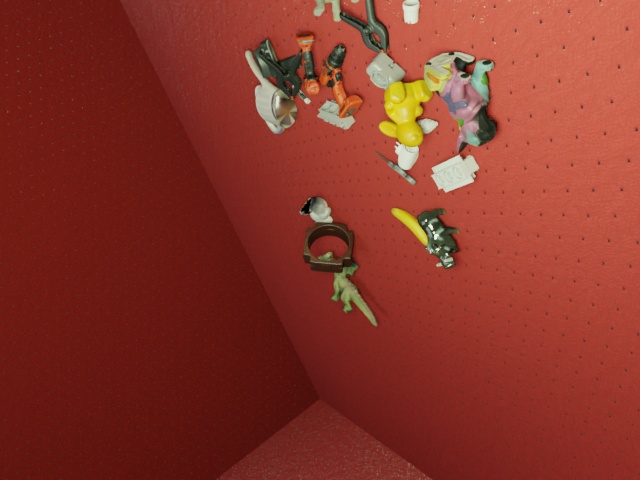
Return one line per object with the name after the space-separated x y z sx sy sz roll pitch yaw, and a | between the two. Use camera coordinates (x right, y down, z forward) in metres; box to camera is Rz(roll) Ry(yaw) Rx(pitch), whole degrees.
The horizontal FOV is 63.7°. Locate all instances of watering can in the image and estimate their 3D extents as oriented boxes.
-0.199 -0.572 2.040 0.226 0.105 0.340 28 143 49 | watering can

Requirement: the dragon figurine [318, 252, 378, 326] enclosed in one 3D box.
0.131 0.187 2.304 0.416 0.123 0.237 36 140 42 | dragon figurine

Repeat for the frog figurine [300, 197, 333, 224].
0.007 -0.112 2.223 0.158 0.125 0.136 28 157 -23 | frog figurine
